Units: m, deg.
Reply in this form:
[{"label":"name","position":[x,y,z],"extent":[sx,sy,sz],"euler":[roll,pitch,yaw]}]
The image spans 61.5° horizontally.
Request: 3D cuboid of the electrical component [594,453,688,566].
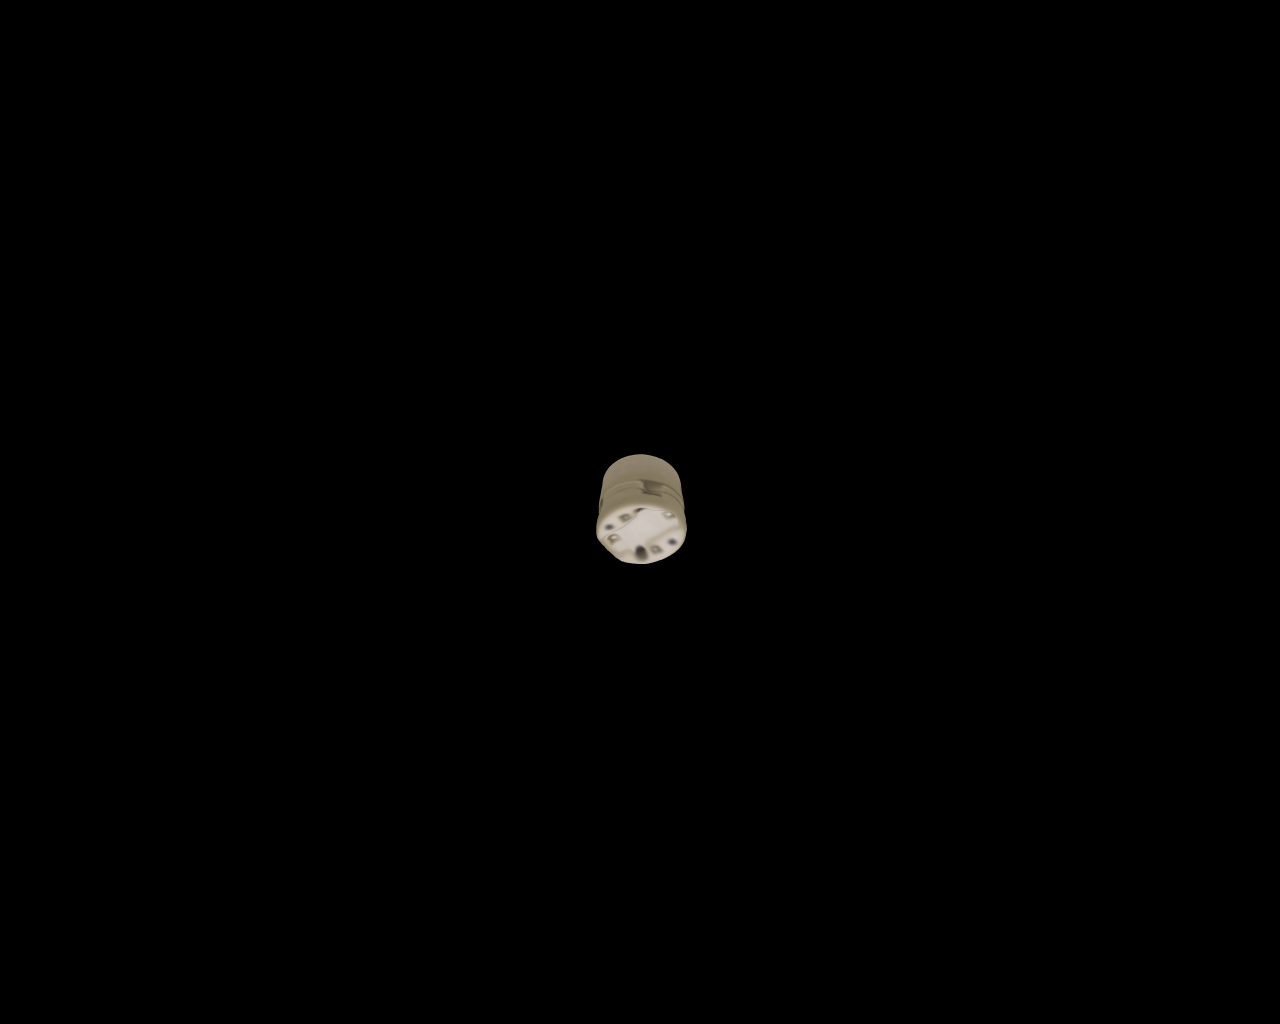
[{"label":"electrical component","position":[0.001,-0.003,0.650],"extent":[0.055,0.047,0.055],"euler":[0,-45,0]}]
